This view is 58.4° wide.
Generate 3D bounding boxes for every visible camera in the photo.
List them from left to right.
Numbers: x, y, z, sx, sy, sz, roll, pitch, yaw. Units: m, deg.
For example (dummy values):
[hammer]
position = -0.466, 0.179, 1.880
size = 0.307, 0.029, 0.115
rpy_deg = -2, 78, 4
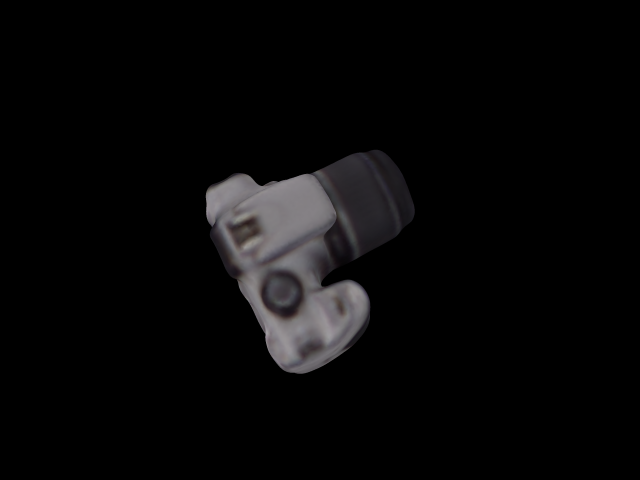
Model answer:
[camera]
position = 0.004, 0.001, 0.400
size = 0.137, 0.101, 0.143
rpy_deg = -27, 76, -7
